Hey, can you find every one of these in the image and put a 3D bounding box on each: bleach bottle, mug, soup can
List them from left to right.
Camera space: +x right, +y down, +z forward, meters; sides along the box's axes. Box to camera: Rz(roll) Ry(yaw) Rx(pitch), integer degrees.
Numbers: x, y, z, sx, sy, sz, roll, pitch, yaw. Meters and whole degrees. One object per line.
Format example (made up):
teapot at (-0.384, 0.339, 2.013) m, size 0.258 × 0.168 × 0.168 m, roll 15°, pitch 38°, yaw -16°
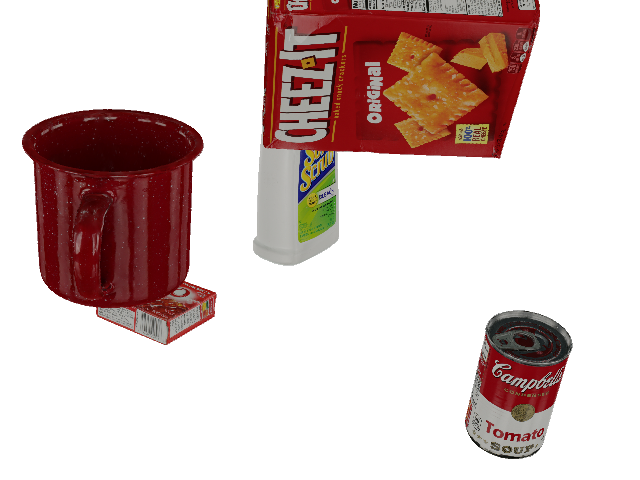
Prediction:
mug at (-0.110, -0.011, 0.562) m, size 0.093 × 0.081 × 0.117 m, roll 3°, pitch 26°, yaw -3°
bleach bottle at (-0.026, -0.106, 1.139) m, size 0.068 × 0.251 × 0.102 m, roll 20°, pitch 32°, yaw 36°
soup can at (0.158, 0.117, 0.863) m, size 0.068 × 0.102 × 0.068 m, roll 5°, pitch 32°, yaw -3°

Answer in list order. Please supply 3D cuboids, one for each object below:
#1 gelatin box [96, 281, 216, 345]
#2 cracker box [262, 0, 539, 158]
gelatin box at (-0.155, 0.059, 1.001) m, size 0.089 × 0.030 × 0.073 m, roll 19°, pitch 27°, yaw 28°
cracker box at (0.060, -0.146, 0.893) m, size 0.213 × 0.072 × 0.164 m, roll 2°, pitch -36°, yaw -4°
